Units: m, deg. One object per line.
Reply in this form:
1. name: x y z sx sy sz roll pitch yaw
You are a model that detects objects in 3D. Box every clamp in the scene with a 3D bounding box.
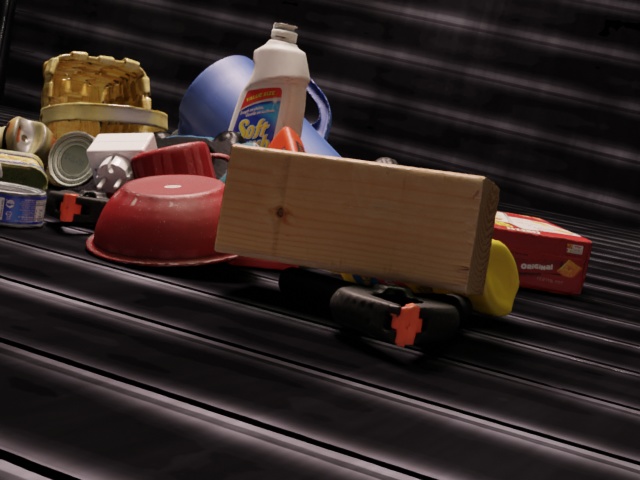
1. clamp: 0.042 0.050 0.812 0.164 0.036 0.210 9 3 3
2. clamp: -0.227 -0.032 1.109 0.120 0.039 0.171 3 5 -5

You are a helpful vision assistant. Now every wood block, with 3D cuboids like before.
1. wood block: 0.032 -0.017 0.861 0.206 0.091 0.090 9 -1 18

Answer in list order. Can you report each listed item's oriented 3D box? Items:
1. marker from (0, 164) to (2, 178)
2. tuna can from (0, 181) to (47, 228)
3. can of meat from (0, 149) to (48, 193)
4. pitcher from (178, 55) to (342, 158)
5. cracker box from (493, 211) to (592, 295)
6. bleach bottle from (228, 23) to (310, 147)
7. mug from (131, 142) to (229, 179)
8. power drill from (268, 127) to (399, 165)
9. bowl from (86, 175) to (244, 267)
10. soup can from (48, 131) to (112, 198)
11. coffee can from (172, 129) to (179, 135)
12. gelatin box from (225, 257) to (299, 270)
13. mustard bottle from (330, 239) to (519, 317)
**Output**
1. marker: -0.377 -0.060 1.057 0.121 0.020 0.020 -13 15 -22
2. tuna can: -0.311 -0.036 1.038 0.086 0.034 0.086 10 6 -1
3. can of meat: -0.342 -0.064 1.132 0.102 0.057 0.084 7 9 -21
4. pitcher: -0.058 -0.130 1.412 0.243 0.149 0.144 45 35 22
5. cracker box: 0.216 0.007 1.298 0.164 0.072 0.214 9 7 -4
6. bleach bottle: -0.069 -0.133 1.276 0.103 0.251 0.067 15 8 34
7. mug: -0.135 -0.056 1.099 0.117 0.081 0.093 -13 1 -15
8. power drill: 0.031 -0.057 1.183 0.187 0.057 0.184 21 32 -25
9. bowl: -0.131 -0.023 0.965 0.162 0.055 0.162 0 16 0
10. soup can: -0.260 -0.079 1.230 0.069 0.068 0.102 12 -9 18
11. coffee can: -0.145 -0.101 1.541 0.140 0.103 0.103 6 8 -33
12. gelatin box: -0.066 0.006 1.055 0.073 0.030 0.089 7 7 -21
13. mustard bottle: 0.077 0.021 0.968 0.192 0.058 0.096 10 -20 32
